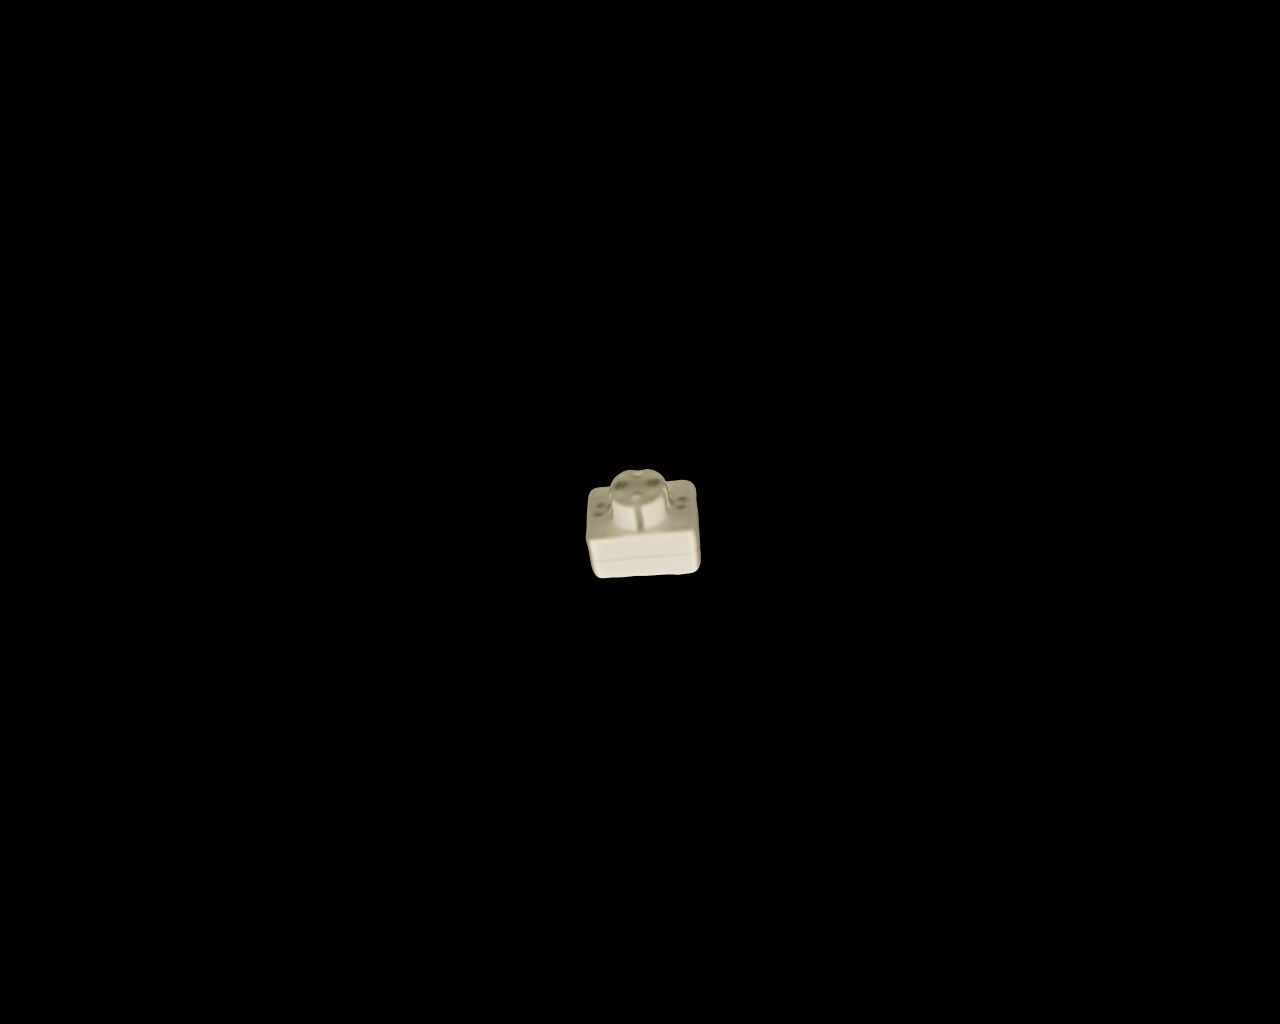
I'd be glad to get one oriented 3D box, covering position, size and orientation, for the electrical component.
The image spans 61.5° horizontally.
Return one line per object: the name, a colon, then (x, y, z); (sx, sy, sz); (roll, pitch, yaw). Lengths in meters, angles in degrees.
electrical component: (0.001, -0.003, 0.650); (0.066, 0.076, 0.047); (-4, 44, 4)
